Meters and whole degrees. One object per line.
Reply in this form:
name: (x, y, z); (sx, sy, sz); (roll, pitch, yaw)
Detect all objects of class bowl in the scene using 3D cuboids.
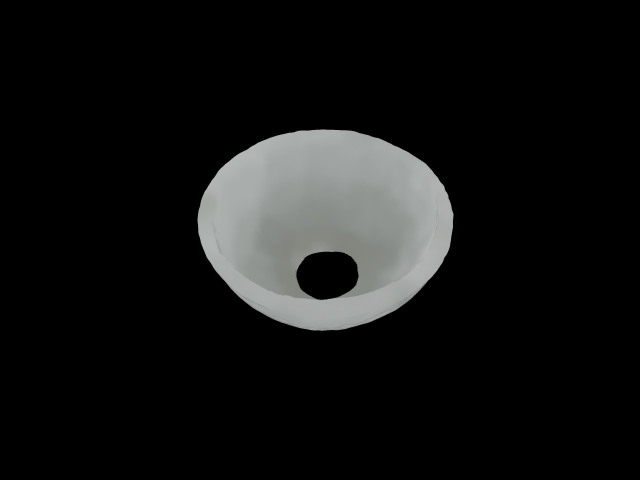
bowl: (0.004, 0.001, 0.400); (0.167, 0.075, 0.167); (0, 49, 0)
